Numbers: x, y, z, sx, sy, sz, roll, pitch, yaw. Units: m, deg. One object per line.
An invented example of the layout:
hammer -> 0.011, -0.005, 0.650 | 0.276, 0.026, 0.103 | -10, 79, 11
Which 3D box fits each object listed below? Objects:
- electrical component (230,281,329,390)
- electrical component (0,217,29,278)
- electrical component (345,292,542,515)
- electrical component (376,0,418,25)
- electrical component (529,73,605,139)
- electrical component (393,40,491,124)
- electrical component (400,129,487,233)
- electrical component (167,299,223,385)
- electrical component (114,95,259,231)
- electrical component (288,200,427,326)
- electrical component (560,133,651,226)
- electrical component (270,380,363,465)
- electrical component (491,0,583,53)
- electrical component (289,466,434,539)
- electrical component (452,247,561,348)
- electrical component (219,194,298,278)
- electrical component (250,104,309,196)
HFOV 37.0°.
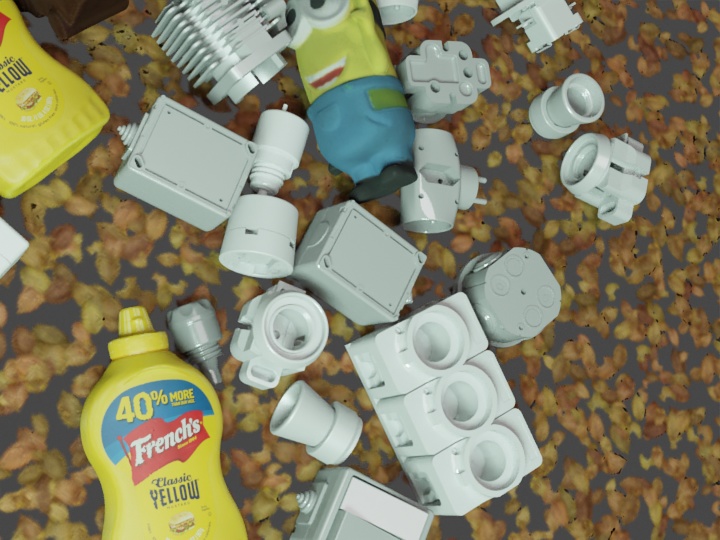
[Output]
electrical component -> -0.058, 0.046, 0.792 | 0.058, 0.057, 0.078 | 24, 70, -20
electrical component -> -0.277, -0.014, 0.705 | 0.083, 0.047, 0.075 | 44, 64, -12
electrical component -> 0.068, 0.104, 0.837 | 0.089, 0.062, 0.150 | -25, 91, -28
electrical component -> 0.038, -0.250, 0.910 | 0.079, 0.044, 0.077 | -3, 80, -26
electrical component -> 0.181, -0.143, 0.949 | 0.045, 0.055, 0.045 | 6, 77, -25
electrical component -> 0.060, -0.154, 0.892 | 0.078, 0.057, 0.058 | -3, 80, -26
electrical component -> 0.071, -0.070, 0.887 | 0.079, 0.043, 0.077 | 7, 76, -25
electrical component -> -0.115, 0.054, 0.776 | 0.035, 0.035, 0.061 | -20, 91, -28
electrical component -> -0.133, -0.078, 0.780 | 0.096, 0.061, 0.061 | 27, 69, -18
electrical component -> 0.000, 0.000, 0.832 | 0.096, 0.061, 0.061 | 36, 66, -23
electrical component -> 0.216, -0.087, 0.953 | 0.057, 0.058, 0.078 | 22, 70, -23
electrical component -> -0.032, 0.114, 0.797 | 0.055, 0.045, 0.045 | 32, 67, -17
electrical component -> 0.164, -0.234, 0.968 | 0.081, 0.042, 0.063 | -35, 97, -27
electrical component -> -0.002, 0.185, 0.786 | 0.096, 0.061, 0.061 | 31, 68, -17
electrical component -> 0.121, 0.022, 0.887 | 0.080, 0.051, 0.080 | 6, 77, -25
electrical component -> -0.074, -0.025, 0.802 | 0.055, 0.055, 0.047 | 16, 69, -22
electrical component -> -0.066, -0.086, 0.826 | 0.040, 0.040, 0.078 | 23, 70, -20
